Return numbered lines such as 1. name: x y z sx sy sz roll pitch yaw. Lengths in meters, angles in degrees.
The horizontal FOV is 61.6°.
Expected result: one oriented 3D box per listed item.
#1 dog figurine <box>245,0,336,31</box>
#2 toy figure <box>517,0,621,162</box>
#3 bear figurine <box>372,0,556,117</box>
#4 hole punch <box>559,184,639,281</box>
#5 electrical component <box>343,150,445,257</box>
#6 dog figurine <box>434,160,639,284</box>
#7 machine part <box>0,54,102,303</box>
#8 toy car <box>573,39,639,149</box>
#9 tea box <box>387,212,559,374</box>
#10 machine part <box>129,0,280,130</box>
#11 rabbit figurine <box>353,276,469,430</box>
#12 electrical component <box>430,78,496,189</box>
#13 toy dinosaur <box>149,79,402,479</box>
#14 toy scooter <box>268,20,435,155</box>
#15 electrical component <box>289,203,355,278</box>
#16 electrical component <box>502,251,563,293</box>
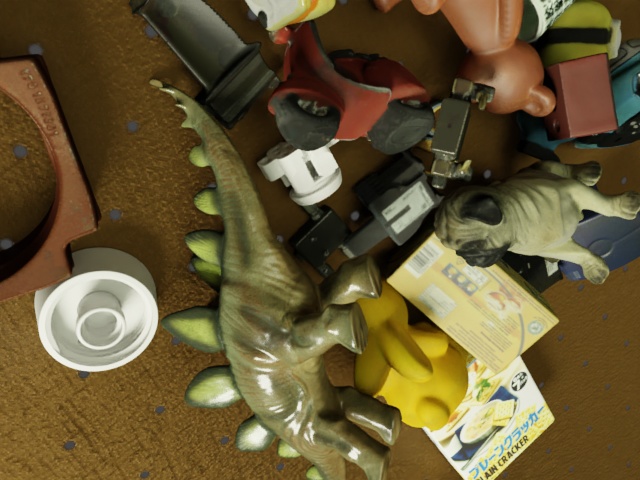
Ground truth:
1. dog figurine: 0.046 -0.269 0.422 0.219 0.191 0.108 -31 96 -20
2. toy figure: 0.278 -0.180 0.617 0.089 0.082 0.180 14 105 -25
3. bear figurine: 0.147 -0.195 0.531 0.132 0.120 0.195 -30 124 -9
4. hole punch: 0.361 -0.009 0.715 0.116 0.092 0.142 -42 124 -2
5. electrical component: 0.074 -0.032 0.588 0.119 0.048 0.074 -41 124 6
6. dog figurine: 0.195 -0.037 0.564 0.191 0.172 0.121 8 103 -13
7. machine part: -0.285 -0.048 0.396 0.201 0.087 0.201 -20 114 -18
8. toy car: 0.367 -0.182 0.640 0.109 0.161 0.103 -9 68 -15
9. tea box: 0.169 0.056 0.609 0.169 0.068 0.098 42 108 -6
10. machine part: -0.102 -0.167 0.468 0.084 0.039 0.138 -42 122 0
11. rabbit figurine: 0.082 0.123 0.608 0.122 0.162 0.173 -26 98 23
12. electrical component: 0.135 -0.101 0.521 0.078 0.045 0.102 16 90 -73
13. toy dinosaur: -0.043 0.077 0.496 0.199 0.105 0.470 -7 100 19
14. toy scooter: 0.020 -0.146 0.499 0.184 0.135 0.075 -9 153 -39
15. electrical component: -0.001 -0.002 0.583 0.063 0.021 0.094 -44 121 -4
16. electrical component: 0.235 0.031 0.686 0.134 0.058 0.114 -29 116 -13
